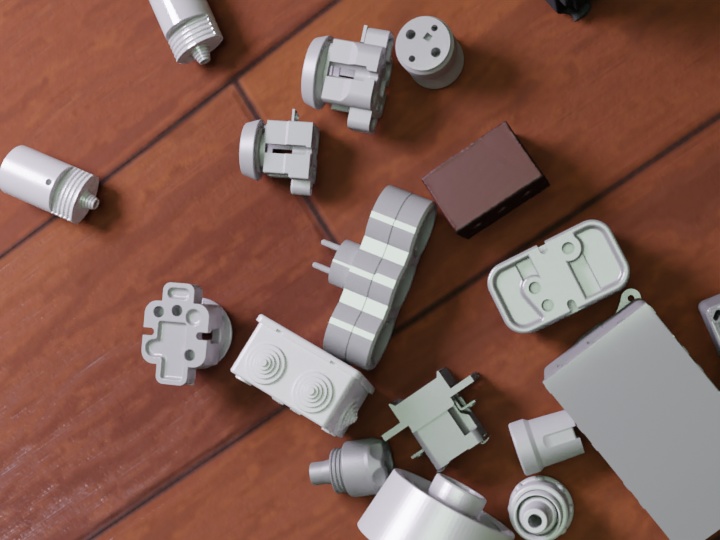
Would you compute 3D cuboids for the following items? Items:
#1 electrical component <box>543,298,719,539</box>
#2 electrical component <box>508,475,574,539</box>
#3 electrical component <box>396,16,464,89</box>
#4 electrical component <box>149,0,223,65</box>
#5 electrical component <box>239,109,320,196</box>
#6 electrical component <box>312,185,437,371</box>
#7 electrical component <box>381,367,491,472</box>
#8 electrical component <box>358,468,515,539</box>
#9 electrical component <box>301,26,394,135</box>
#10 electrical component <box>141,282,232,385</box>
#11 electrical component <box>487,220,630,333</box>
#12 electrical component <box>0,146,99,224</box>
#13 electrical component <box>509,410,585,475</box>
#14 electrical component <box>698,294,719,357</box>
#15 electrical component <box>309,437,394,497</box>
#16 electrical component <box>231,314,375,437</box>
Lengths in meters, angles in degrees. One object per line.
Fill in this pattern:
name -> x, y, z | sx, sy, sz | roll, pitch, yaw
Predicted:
electrical component -> 0.209, 0.105, 0.750 | 0.089, 0.062, 0.150 | -39, 87, 10
electrical component -> 0.129, 0.176, 0.777 | 0.048, 0.062, 0.048 | -1, 87, 14
electrical component -> 0.053, -0.165, 0.816 | 0.045, 0.055, 0.045 | -1, 87, 14
electrical component -> -0.141, -0.204, 0.873 | 0.043, 0.043, 0.081 | -26, 81, 11
electrical component -> -0.063, -0.093, 0.848 | 0.055, 0.048, 0.066 | 5, 89, 7
electrical component -> 0.000, 0.000, 0.823 | 0.074, 0.052, 0.138 | 22, 94, 14
electrical component -> 0.061, 0.112, 0.808 | 0.081, 0.042, 0.063 | -36, 83, 10
electrical component -> 0.060, 0.182, 0.773 | 0.108, 0.108, 0.060 | 28, 88, 14
electrical component -> -0.010, -0.149, 0.831 | 0.057, 0.058, 0.078 | 12, 90, 12
electrical component -> -0.135, 0.050, 0.852 | 0.058, 0.057, 0.078 | 4, 88, 14
electrical component -> 0.146, 0.006, 0.782 | 0.095, 0.059, 0.053 | -27, 81, 11
electrical component -> -0.253, -0.069, 0.894 | 0.081, 0.043, 0.043 | 23, 93, 14
electrical component -> 0.137, 0.125, 0.790 | 0.046, 0.040, 0.040 | -19, 83, 7
electrical component -> 0.284, 0.056, 0.748 | 0.062, 0.061, 0.096 | -23, 90, 11
electrical component -> -0.007, 0.152, 0.822 | 0.062, 0.043, 0.043 | -10, 85, 14
electrical component -> -0.043, 0.082, 0.807 | 0.100, 0.099, 0.048 | 29, 82, 13
